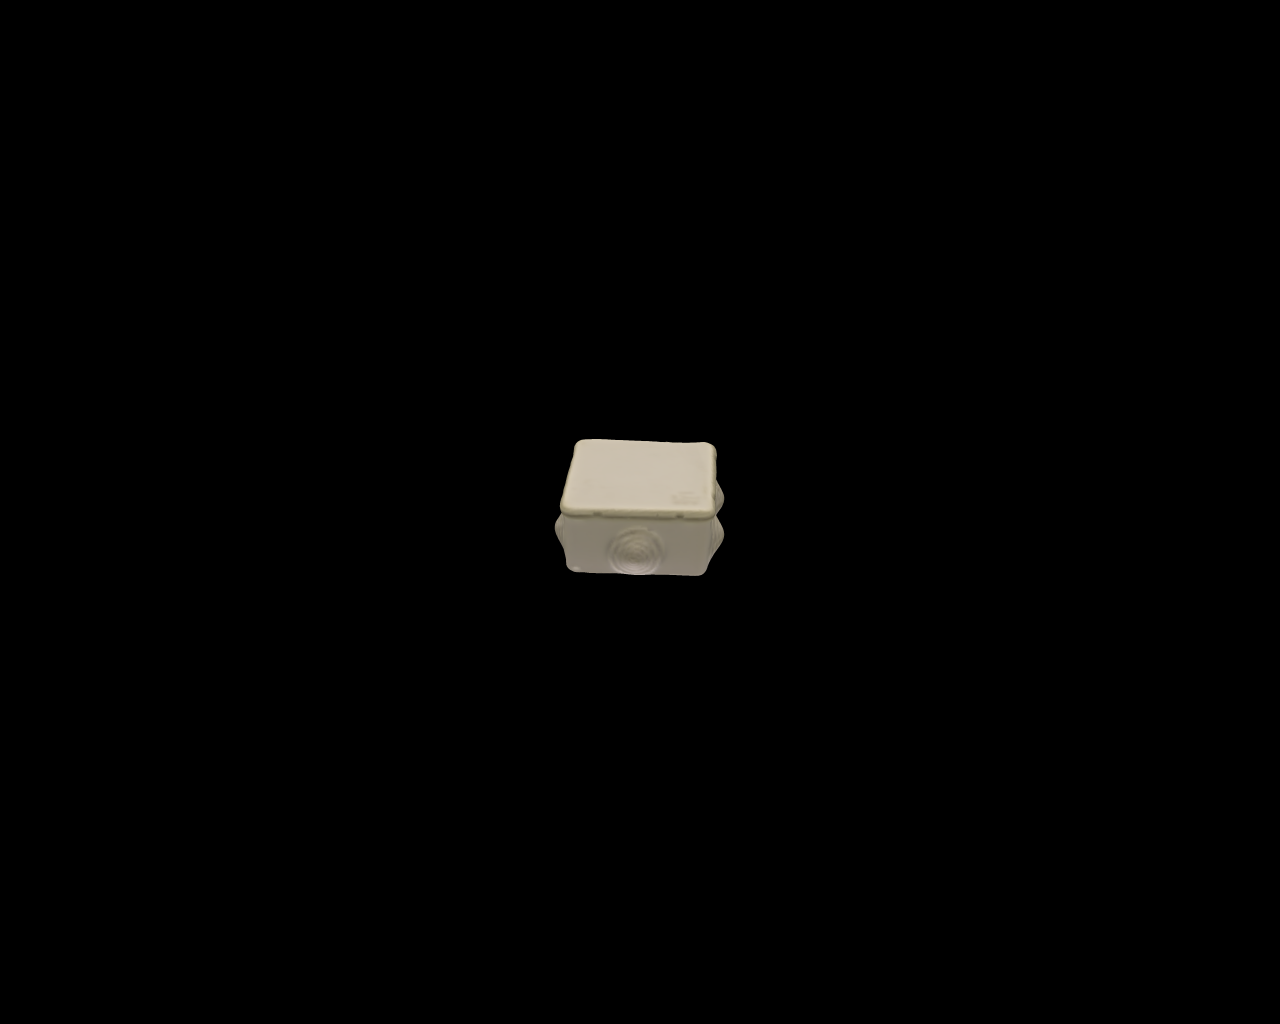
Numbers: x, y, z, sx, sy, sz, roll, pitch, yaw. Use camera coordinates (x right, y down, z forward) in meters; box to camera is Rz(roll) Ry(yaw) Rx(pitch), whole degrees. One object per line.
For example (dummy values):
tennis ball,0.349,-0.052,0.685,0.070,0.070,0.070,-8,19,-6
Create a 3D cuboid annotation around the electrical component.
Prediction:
electrical component,0.001,-0.003,0.650,0.100,0.048,0.100,2,31,3
